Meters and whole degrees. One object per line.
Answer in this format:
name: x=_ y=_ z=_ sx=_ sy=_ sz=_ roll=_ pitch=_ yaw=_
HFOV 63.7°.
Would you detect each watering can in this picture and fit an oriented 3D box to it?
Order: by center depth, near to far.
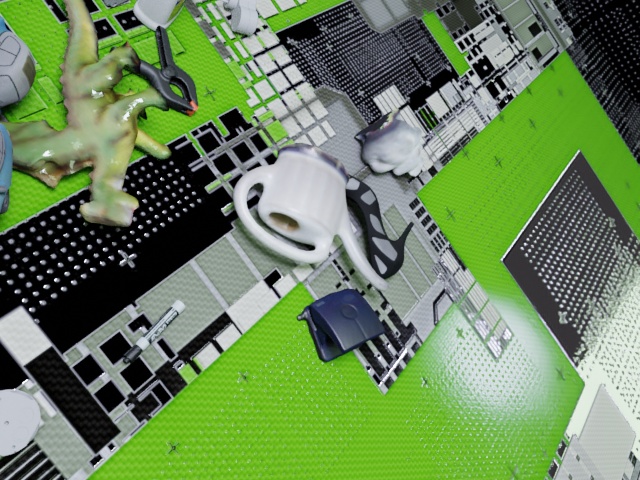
watering can: x=0.003 y=-0.049 z=0.982 sx=0.345 sy=0.102 sz=0.229 roll=27 pitch=61 yaw=-20

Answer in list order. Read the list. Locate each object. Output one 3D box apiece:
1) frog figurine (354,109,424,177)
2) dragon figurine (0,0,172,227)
frog figurine: x=0.171 y=-0.195 z=1.148 sx=0.138 sy=0.124 sz=0.158 roll=-40 pitch=109 yaw=-4
dragon figurine: x=-0.382 y=-0.197 z=0.794 sx=0.246 sy=0.120 sz=0.412 roll=-33 pitch=84 yaw=-29
